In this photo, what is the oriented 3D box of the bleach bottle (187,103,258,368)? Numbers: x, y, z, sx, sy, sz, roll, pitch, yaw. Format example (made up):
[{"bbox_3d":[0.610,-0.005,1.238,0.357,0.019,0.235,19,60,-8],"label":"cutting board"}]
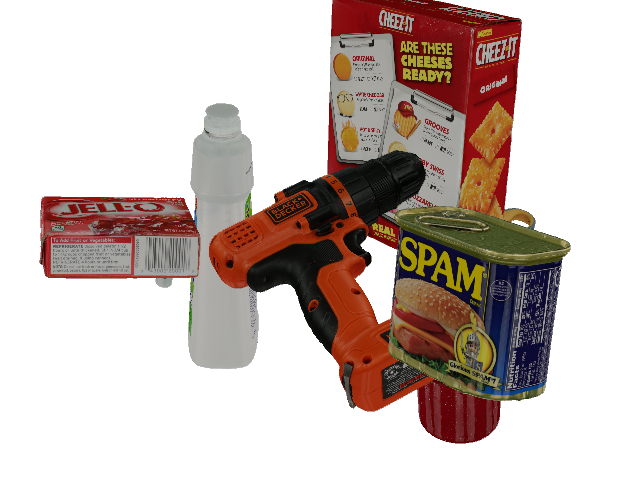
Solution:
[{"bbox_3d":[-0.088,-0.008,0.969,0.068,0.251,0.102,1,33,-3],"label":"bleach bottle"}]

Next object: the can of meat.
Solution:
[{"bbox_3d":[0.083,0.033,0.591,0.057,0.084,0.102,-7,18,-35],"label":"can of meat"}]

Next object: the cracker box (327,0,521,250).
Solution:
[{"bbox_3d":[0.085,-0.099,0.932,0.071,0.214,0.164,-19,31,-39],"label":"cracker box"}]

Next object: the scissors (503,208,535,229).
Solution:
[{"bbox_3d":[0.167,-0.017,1.197,0.201,0.016,0.096,-13,39,-45],"label":"scissors"}]

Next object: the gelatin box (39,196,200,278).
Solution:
[{"bbox_3d":[-0.120,-0.004,0.629,0.089,0.030,0.073,1,18,-15],"label":"gelatin box"}]

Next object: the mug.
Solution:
[{"bbox_3d":[0.141,0.139,1.066,0.093,0.081,0.117,8,35,21],"label":"mug"}]

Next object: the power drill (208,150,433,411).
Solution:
[{"bbox_3d":[0.035,0.021,0.772,0.184,0.057,0.188,-28,49,-15],"label":"power drill"}]

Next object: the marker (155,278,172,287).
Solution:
[{"bbox_3d":[-0.170,0.004,1.188,0.020,0.121,0.020,7,41,-7],"label":"marker"}]
